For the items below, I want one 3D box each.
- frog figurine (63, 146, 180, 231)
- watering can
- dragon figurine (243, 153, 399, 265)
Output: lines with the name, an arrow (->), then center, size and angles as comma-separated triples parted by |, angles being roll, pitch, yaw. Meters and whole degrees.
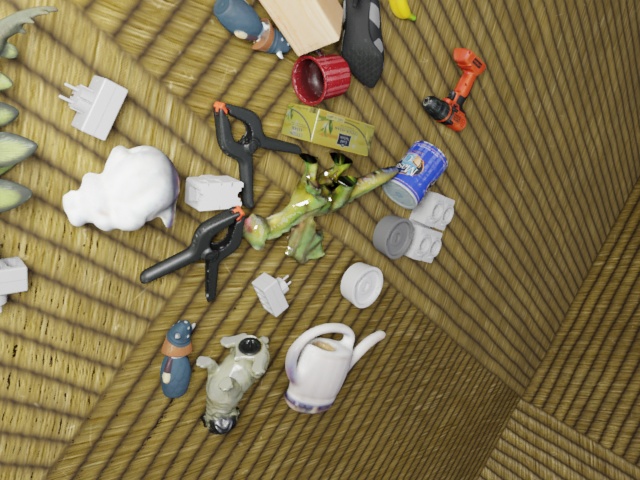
frog figurine -> -0.302, -0.079, 0.786 | 0.160, 0.121, 0.139 | -2, 77, -34
watering can -> 0.035, 0.313, 1.280 | 0.346, 0.105, 0.223 | 13, 100, -47
dragon figurine -> 0.003, -0.056, 1.122 | 0.411, 0.124, 0.238 | -5, 128, -41
